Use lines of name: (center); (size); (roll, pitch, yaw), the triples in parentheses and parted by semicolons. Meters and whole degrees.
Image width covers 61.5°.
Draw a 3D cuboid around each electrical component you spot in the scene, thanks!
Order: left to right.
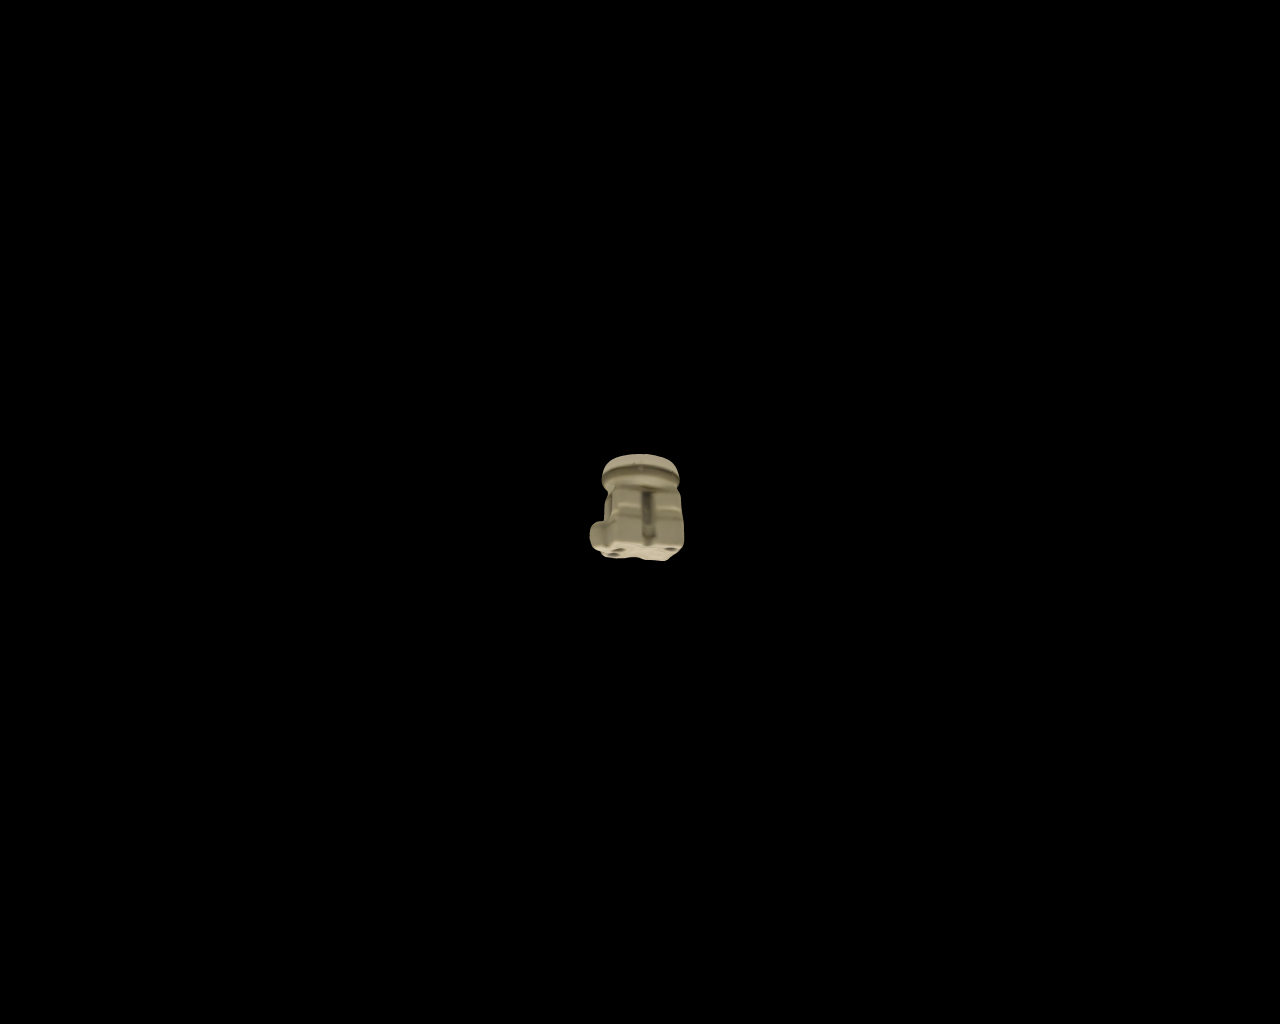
electrical component: (0.001, -0.003, 0.650); (0.066, 0.055, 0.048); (6, -19, -16)
